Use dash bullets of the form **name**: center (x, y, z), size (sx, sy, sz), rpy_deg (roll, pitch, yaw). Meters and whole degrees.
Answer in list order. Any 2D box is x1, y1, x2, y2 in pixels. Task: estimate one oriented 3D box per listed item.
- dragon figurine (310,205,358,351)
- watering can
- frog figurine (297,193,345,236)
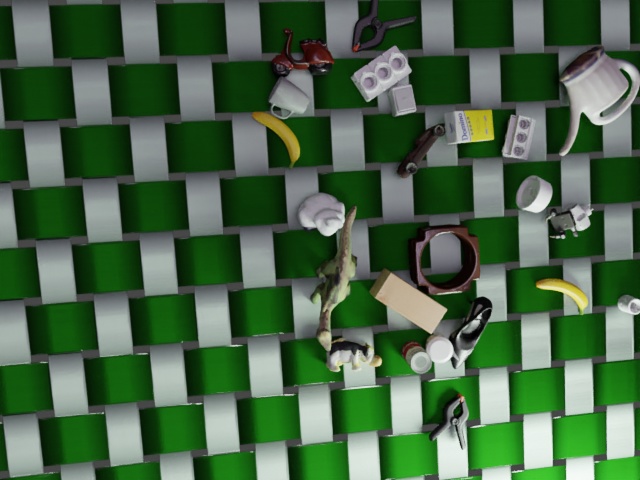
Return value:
- **dragon figurine**: center (0.051, 0.104, 1.450), size (0.122, 0.244, 0.409), rpy_deg (12, 95, -3)
- **watering can**: center (0.814, -0.437, 1.566), size (0.348, 0.104, 0.223), rpy_deg (-41, 97, -2)
- **frog figurine**: center (0.004, -0.074, 1.468), size (0.137, 0.160, 0.122), rpy_deg (-5, 94, -6)
